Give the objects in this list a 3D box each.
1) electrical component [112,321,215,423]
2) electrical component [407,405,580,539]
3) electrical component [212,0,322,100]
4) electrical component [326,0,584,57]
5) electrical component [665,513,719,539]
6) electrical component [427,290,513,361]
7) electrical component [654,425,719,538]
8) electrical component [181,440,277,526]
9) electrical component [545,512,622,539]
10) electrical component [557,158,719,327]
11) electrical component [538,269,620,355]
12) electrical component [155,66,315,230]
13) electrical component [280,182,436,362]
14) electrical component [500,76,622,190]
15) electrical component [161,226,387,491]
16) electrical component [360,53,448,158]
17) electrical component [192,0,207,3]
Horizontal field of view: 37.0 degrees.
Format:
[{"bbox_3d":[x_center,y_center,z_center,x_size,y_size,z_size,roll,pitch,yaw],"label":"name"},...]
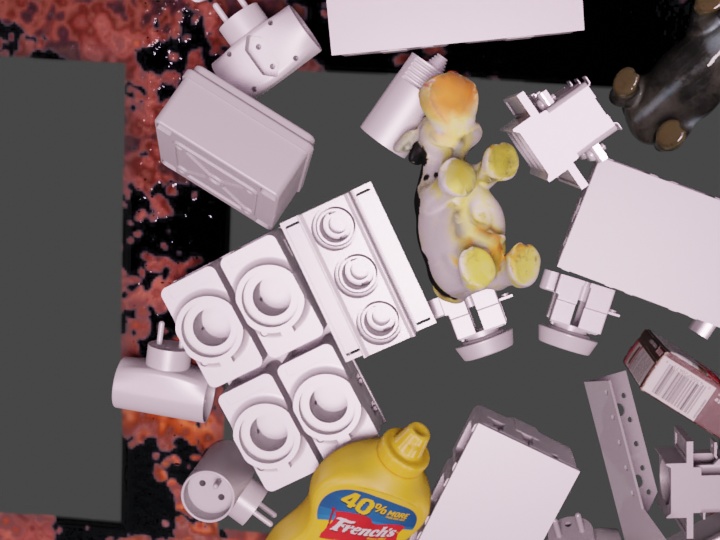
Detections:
[{"bbox_3d":[-0.160,0.082,0.893,0.077,0.043,0.079,9,99,4],"label":"electrical component"},{"bbox_3d":[0.103,0.198,0.878,0.089,0.061,0.150,25,101,1],"label":"electrical component"},{"bbox_3d":[-0.084,-0.182,0.843,0.077,0.043,0.079,-35,95,10],"label":"electrical component"},{"bbox_3d":[0.069,-0.223,0.813,0.186,0.060,0.105,-4,99,6],"label":"electrical component"},{"bbox_3d":[0.300,0.244,0.869,0.113,0.057,0.078,-31,95,9],"label":"electrical component"},{"bbox_3d":[0.094,0.040,0.862,0.066,0.048,0.055,-20,89,8],"label":"electrical component"},{"bbox_3d":[0.274,0.170,0.867,0.064,0.042,0.081,-2,100,4],"label":"electrical component"},{"bbox_3d":[-0.103,0.184,0.887,0.079,0.077,0.044,37,101,-1],"label":"electrical component"},{"bbox_3d":[0.176,0.229,0.878,0.077,0.043,0.079,-15,120,7],"label":"electrical component"},{"bbox_3d":[0.237,-0.020,0.823,0.150,0.062,0.089,21,100,7],"label":"electrical component"},{"bbox_3d":[0.170,0.035,0.854,0.066,0.048,0.055,17,93,2],"label":"electrical component"},{"bbox_3d":[-0.096,-0.090,0.822,0.109,0.108,0.056,32,76,0],"label":"electrical component"},{"bbox_3d":[0.000,0.000,0.855,0.079,0.063,0.121,-24,96,9],"label":"electrical component"},{"bbox_3d":[0.146,-0.104,0.794,0.063,0.121,0.078,-35,94,7],"label":"electrical component"},{"bbox_3d":[-0.069,0.073,0.874,0.105,0.060,0.186,-27,96,9],"label":"electrical component"},{"bbox_3d":[0.041,-0.133,0.839,0.043,0.043,0.081,35,101,-1],"label":"electrical component"},{"bbox_3d":[-0.103,-0.276,0.823,0.109,0.056,0.108,-20,97,8],"label":"electrical component"}]
